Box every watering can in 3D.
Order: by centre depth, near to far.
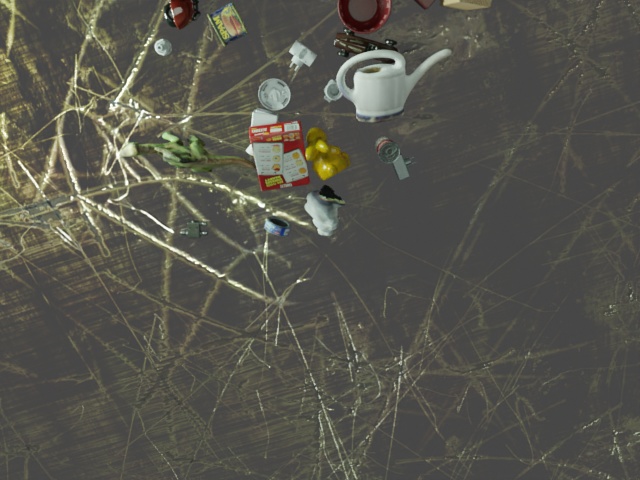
[{"bbox_3d":[0.226,-0.474,1.580,0.348,0.106,0.219,-6,128,0],"label":"watering can"}]

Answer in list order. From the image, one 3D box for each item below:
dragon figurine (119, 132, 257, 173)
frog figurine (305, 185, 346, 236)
[{"bbox_3d":[-0.404,-0.252,1.594,0.410,0.246,0.120,8,106,-3],"label":"dragon figurine"},{"bbox_3d":[0.005,-0.087,1.733,0.138,0.124,0.156,32,120,21],"label":"frog figurine"}]
